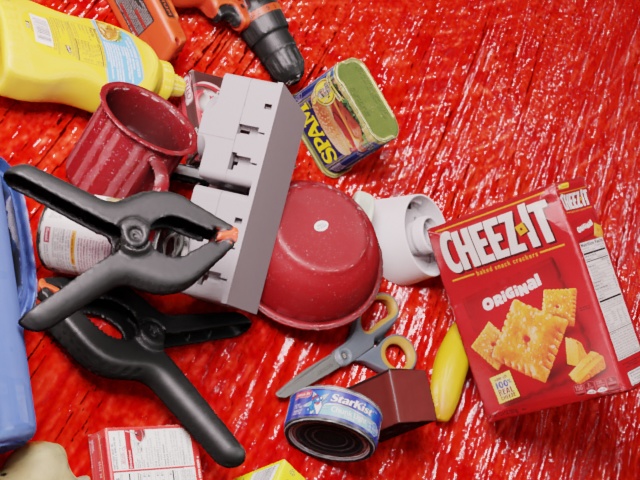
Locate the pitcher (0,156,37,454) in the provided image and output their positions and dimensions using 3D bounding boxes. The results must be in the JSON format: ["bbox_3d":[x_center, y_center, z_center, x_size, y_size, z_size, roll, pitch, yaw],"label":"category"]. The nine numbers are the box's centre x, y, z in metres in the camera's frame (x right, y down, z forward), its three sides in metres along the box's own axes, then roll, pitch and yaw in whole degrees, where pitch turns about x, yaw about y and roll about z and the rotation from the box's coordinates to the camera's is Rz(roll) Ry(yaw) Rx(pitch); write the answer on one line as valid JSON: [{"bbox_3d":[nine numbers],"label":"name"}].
[{"bbox_3d":[-0.265,0.032,0.741,0.149,0.145,0.243,-11,78,-19],"label":"pitcher"}]

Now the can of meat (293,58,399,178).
[{"bbox_3d":[0.024,-0.129,1.123,0.057,0.084,0.102,-31,91,-47],"label":"can of meat"}]

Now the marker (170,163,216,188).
[{"bbox_3d":[-0.121,-0.061,0.997,0.120,0.020,0.020,13,60,-38],"label":"marker"}]

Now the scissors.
[{"bbox_3d":[0.036,0.126,1.044,0.096,0.016,0.201,52,43,-9],"label":"scissors"}]

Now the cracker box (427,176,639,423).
[{"bbox_3d":[0.217,0.063,1.080,0.071,0.164,0.214,-13,83,-49],"label":"cracker box"}]

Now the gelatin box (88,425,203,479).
[{"bbox_3d":[-0.136,0.185,0.841,0.089,0.030,0.073,6,66,-42],"label":"gelatin box"}]

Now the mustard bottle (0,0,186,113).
[{"bbox_3d":[-0.202,-0.154,0.943,0.191,0.058,0.096,8,48,-40],"label":"mustard bottle"}]

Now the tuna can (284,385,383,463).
[{"bbox_3d":[0.011,0.165,0.948,0.086,0.086,0.033,34,51,-25],"label":"tuna can"}]

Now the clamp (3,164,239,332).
[{"bbox_3d":[-0.141,0.012,0.760,0.171,0.039,0.120,6,73,-22],"label":"clamp"}]

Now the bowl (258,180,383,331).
[{"bbox_3d":[-0.007,0.001,1.005,0.162,0.055,0.162,9,59,-16],"label":"bowl"}]

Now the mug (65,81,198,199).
[{"bbox_3d":[-0.157,-0.065,0.896,0.093,0.082,0.117,10,37,-43],"label":"mug"}]

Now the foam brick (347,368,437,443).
[{"bbox_3d":[0.062,0.157,1.006,0.052,0.078,0.051,7,62,-40],"label":"foam brick"}]

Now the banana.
[{"bbox_3d":[0.162,0.119,1.150,0.069,0.037,0.197,56,43,-2],"label":"banana"}]

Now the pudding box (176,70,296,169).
[{"bbox_3d":[-0.083,-0.110,1.045,0.113,0.039,0.090,9,61,-41],"label":"pudding box"}]

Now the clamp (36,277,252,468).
[{"bbox_3d":[-0.139,0.093,0.865,0.209,0.036,0.164,25,35,-29],"label":"clamp"}]

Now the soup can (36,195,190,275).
[{"bbox_3d":[-0.162,0.001,0.841,0.068,0.102,0.068,10,90,-75],"label":"soup can"}]

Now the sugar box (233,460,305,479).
[{"bbox_3d":[-0.004,0.261,0.876,0.176,0.094,0.048,45,44,-16],"label":"sugar box"}]

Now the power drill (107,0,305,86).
[{"bbox_3d":[-0.111,-0.224,1.071,0.187,0.057,0.184,-26,83,-50],"label":"power drill"}]
